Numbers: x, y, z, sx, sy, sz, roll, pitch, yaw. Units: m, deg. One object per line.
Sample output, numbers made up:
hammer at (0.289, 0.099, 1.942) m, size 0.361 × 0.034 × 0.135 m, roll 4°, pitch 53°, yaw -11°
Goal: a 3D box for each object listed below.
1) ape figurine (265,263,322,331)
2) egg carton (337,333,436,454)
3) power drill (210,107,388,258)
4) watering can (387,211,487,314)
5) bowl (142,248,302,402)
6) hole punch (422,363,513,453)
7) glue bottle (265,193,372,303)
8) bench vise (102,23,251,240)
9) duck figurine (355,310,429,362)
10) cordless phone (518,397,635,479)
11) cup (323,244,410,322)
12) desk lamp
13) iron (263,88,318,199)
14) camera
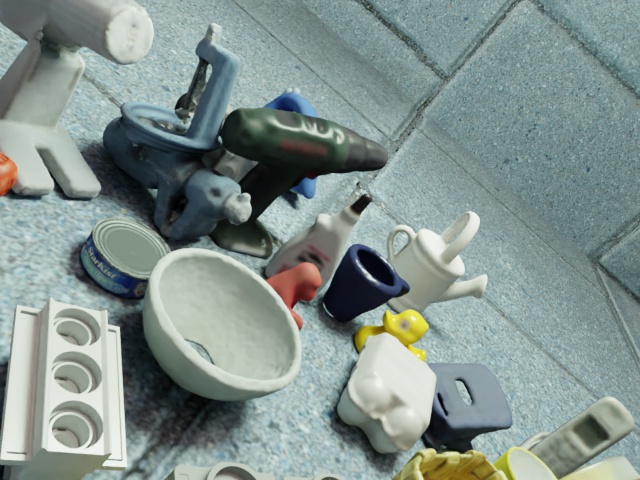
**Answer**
ape figurine at (-0.033, 0.065, 0.672) m, size 0.076 × 0.092 × 0.078 m, roll 39°, pitch 25°, yaw -7°
egg carton at (0.082, 0.180, 0.682) m, size 0.107 × 0.069 × 0.150 m, roll 41°, pitch 25°, yaw -2°
power drill at (-0.046, -0.076, 0.741) m, size 0.231 × 0.208 × 0.075 m, roll 16°, pitch 35°, yaw -44°
watering can at (0.193, 0.034, 0.932) m, size 0.173 × 0.193 × 0.101 m, roll 30°, pitch 27°, yaw -24°
bowl at (-0.103, 0.091, 0.547) m, size 0.168 × 0.074 × 0.167 m, roll 33°, pitch 26°, yaw -18°
hole punch at (0.181, 0.213, 0.748) m, size 0.101 × 0.091 × 0.108 m, roll 26°, pitch 29°, yaw -31°
glue bottle at (0.007, 0.003, 0.734) m, size 0.078 × 0.173 × 0.037 m, roll 35°, pitch 25°, yaw -16°
bench vise at (-0.136, -0.122, 0.672) m, size 0.207 × 0.219 × 0.121 m, roll 41°, pitch 25°, yaw -3°
duck figurine at (0.111, 0.134, 0.778) m, size 0.105 × 0.086 × 0.077 m, roll 33°, pitch 26°, yaw -18°
cordless phone at (0.339, 0.299, 0.727) m, size 0.147 × 0.185 × 0.094 m, roll 50°, pitch 26°, yaw 18°
cup at (0.060, 0.071, 0.795) m, size 0.118 × 0.095 × 0.091 m, roll 25°, pitch 30°, yaw -33°
desk lamp at (-0.267, -0.187, 0.591) m, size 0.203 × 0.213 × 0.118 m, roll 51°, pitch 26°, yaw 18°
iron at (-0.058, -0.193, 0.993) m, size 0.119 × 0.141 × 0.257 m, roll 22°, pitch 31°, yaw -37°
camera at (-0.157, -0.162, 0.848) m, size 0.144 × 0.100 × 0.136 m, roll 22°, pitch 32°, yaw -38°
